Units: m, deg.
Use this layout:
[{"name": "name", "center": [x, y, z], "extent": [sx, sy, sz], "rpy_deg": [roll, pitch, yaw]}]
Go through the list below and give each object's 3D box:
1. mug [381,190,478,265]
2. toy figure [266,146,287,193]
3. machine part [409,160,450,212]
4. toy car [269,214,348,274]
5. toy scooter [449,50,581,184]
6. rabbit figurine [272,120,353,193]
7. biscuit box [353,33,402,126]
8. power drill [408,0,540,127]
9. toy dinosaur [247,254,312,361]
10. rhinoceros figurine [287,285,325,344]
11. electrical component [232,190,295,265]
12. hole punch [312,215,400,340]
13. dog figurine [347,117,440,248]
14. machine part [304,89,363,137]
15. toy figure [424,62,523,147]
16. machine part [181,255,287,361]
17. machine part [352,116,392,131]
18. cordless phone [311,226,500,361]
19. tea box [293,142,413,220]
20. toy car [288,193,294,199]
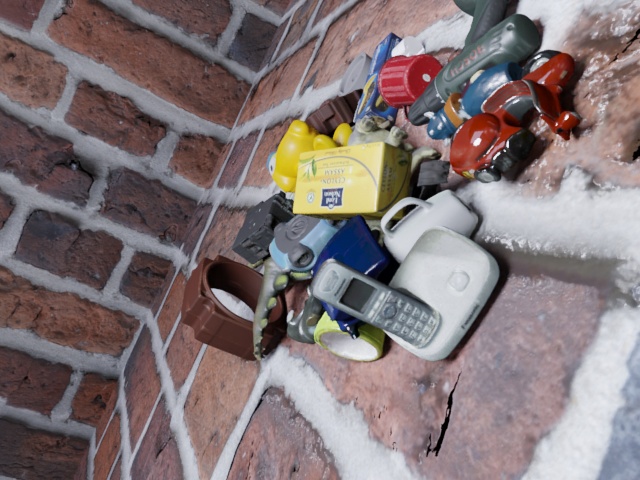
[{"name": "mug", "center": [0.137, -0.017, 0.684], "extent": [0.107, 0.109, 0.081], "rpy_deg": [-45, 20, 17]}, {"name": "toy figure", "center": [-0.073, -0.169, 1.199], "extent": [0.089, 0.082, 0.180], "rpy_deg": [-41, 15, 5]}, {"name": "machine part", "center": [0.145, -0.062, 0.740], "extent": [0.138, 0.039, 0.084], "rpy_deg": [90, -160, -69]}, {"name": "toy car", "center": [-0.002, -0.003, 0.920], "extent": [0.161, 0.102, 0.109], "rpy_deg": [-45, 38, 3]}, {"name": "toy scooter", "center": [0.231, -0.129, 0.623], "extent": [0.184, 0.075, 0.135], "rpy_deg": [-49, 26, 25]}, {"name": "rabbit figurine", "center": [0.014, -0.143, 1.001], "extent": [0.122, 0.173, 0.162], "rpy_deg": [-33, -22, -39]}, {"name": "biscuit box", "center": [0.129, -0.311, 1.071], "extent": [0.059, 0.063, 0.202], "rpy_deg": [-24, 46, 57]}, {"name": "power drill", "center": [0.224, -0.296, 0.812], "extent": [0.232, 0.086, 0.207], "rpy_deg": [-22, 43, 58]}, {"name": "toy dinosaur", "center": [-0.062, 0.027, 1.071], "extent": [0.198, 0.105, 0.471], "rpy_deg": [-31, 36, 55]}, {"name": "rhinoceros figurine", "center": [0.008, 0.105, 0.884], "extent": [0.190, 0.073, 0.112], "rpy_deg": [-53, 25, 27]}, {"name": "electrical component", "center": [-0.113, -0.020, 1.042], "extent": [0.134, 0.058, 0.115], "rpy_deg": [-32, 27, 35]}, {"name": "hole punch", "center": [0.045, 0.043, 0.701], "extent": [0.116, 0.092, 0.142], "rpy_deg": [-31, 41, 4]}, {"name": "dog figurine", "center": [0.076, -0.084, 0.858], "extent": [0.190, 0.121, 0.172], "rpy_deg": [-63, 25, 7]}, {"name": "machine part", "center": [0.029, -0.247, 1.134], "extent": [0.179, 0.056, 0.179], "rpy_deg": [-32, 3, 2]}, {"name": "toy figure", "center": [0.212, -0.183, 0.742], "extent": [0.154, 0.058, 0.064], "rpy_deg": [-30, 64, 51]}, {"name": "machine part", "center": [-0.171, 0.132, 1.094], "extent": [0.087, 0.201, 0.202], "rpy_deg": [-52, 24, 25]}, {"name": "machine part", "center": [0.071, -0.180, 1.043], "extent": [0.243, 0.079, 0.079], "rpy_deg": [-12, 56, 64]}, {"name": "cordless phone", "center": [0.093, 0.040, 0.607], "extent": [0.146, 0.184, 0.089], "rpy_deg": [-60, 18, 13]}, {"name": "tea box", "center": [0.043, -0.080, 0.771], "extent": [0.170, 0.068, 0.098], "rpy_deg": [0, 82, 46]}, {"name": "toy car", "center": [-0.036, -0.121, 1.255], "extent": [0.201, 0.056, 0.074], "rpy_deg": [-66, 21, -4]}]
